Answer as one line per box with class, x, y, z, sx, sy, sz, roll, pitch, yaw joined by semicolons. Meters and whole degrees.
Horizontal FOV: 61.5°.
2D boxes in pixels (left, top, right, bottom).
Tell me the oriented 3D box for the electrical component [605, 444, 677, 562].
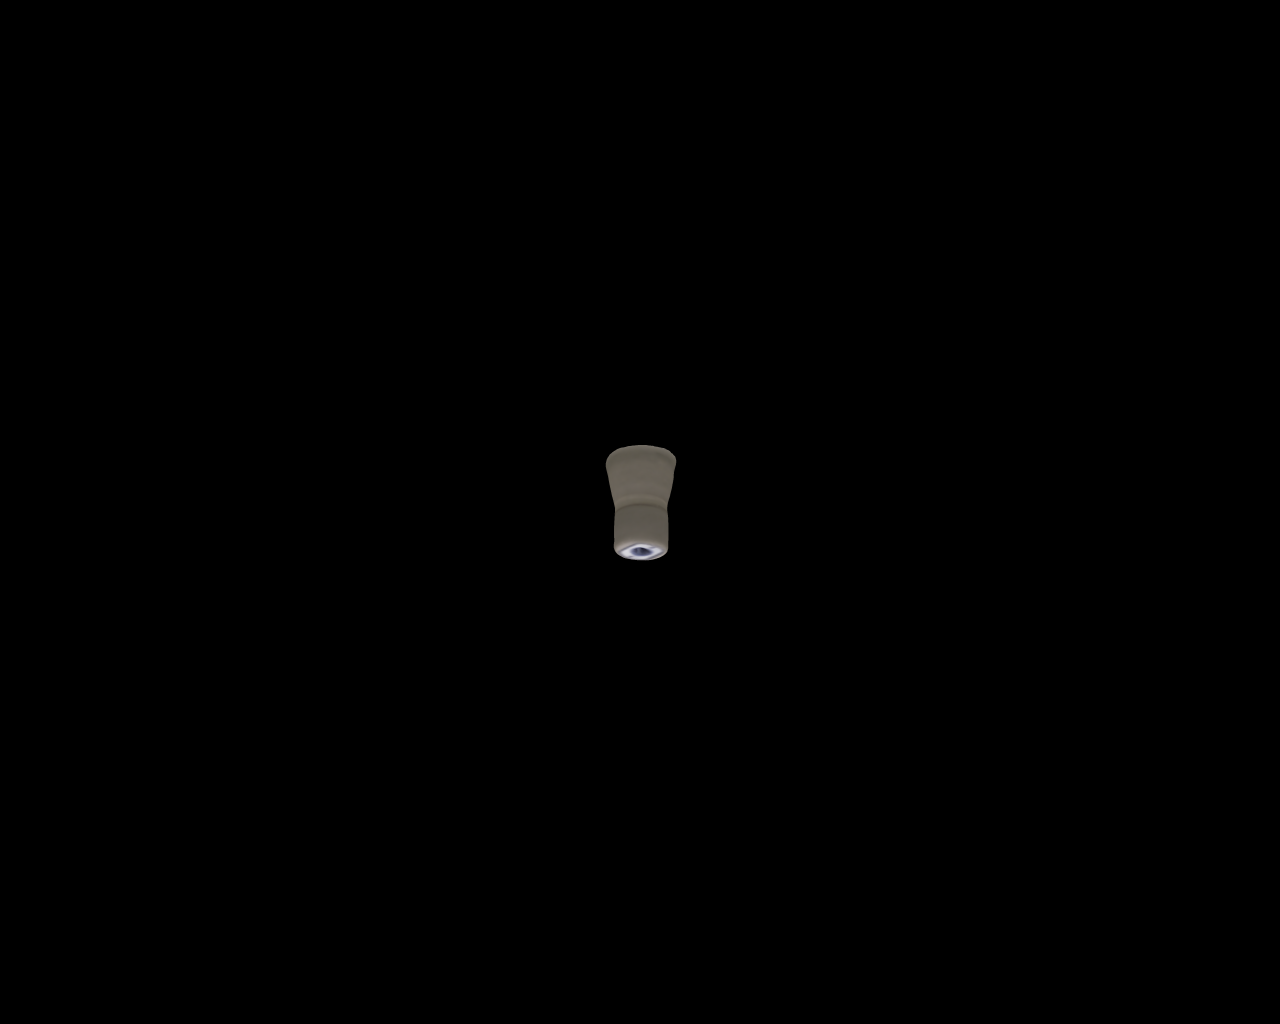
electrical component;0.001;-0.003;0.650;0.044;0.065;0.044;0;-24;0
